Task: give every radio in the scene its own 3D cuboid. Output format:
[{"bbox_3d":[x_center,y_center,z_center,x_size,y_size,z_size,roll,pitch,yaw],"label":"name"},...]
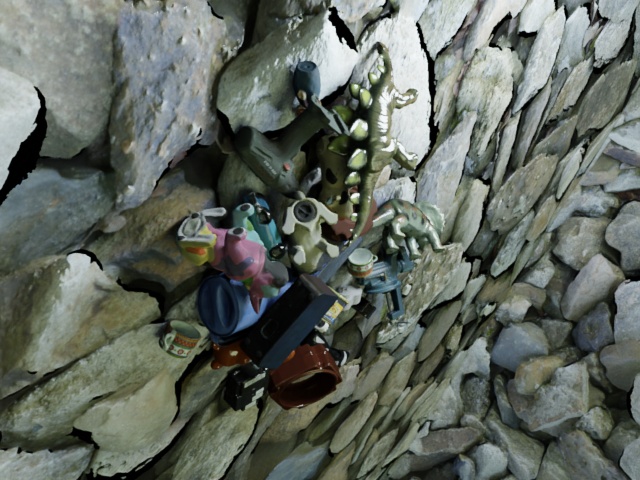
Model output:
[{"bbox_3d":[-0.070,0.184,1.207,0.229,0.073,0.131,-50,157,2],"label":"radio"}]

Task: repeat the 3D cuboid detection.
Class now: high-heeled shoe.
[{"bbox_3d":[0.026,0.322,1.660,0.248,0.086,0.145,-1,115,-51],"label":"high-heeled shoe"}]

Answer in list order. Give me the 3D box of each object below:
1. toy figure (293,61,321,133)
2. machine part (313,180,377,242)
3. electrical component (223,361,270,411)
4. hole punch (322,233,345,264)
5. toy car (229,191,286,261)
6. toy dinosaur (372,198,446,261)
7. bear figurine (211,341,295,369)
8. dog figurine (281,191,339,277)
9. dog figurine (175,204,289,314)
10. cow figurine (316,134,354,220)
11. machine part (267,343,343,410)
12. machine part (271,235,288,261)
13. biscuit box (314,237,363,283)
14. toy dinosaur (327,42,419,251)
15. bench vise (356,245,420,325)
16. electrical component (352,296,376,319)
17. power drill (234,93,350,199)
[{"bbox_3d":[-0.023,-0.284,1.087,0.064,0.058,0.154,-30,144,-22],"label":"toy figure"},{"bbox_3d":[0.063,-0.083,1.307,0.179,0.056,0.179,-1,91,-38],"label":"machine part"},{"bbox_3d":[-0.199,0.398,1.459,0.115,0.058,0.134,-16,131,-42],"label":"electrical component"},{"bbox_3d":[-0.003,-0.004,1.332,0.142,0.092,0.115,-28,135,-30],"label":"hole punch"},{"bbox_3d":[-0.140,-0.017,1.135,0.103,0.109,0.161,-24,133,-3],"label":"toy car"},{"bbox_3d":[0.244,-0.055,1.568,0.131,0.192,0.404,-32,143,32],"label":"toy dinosaur"},{"bbox_3d":[-0.166,0.261,1.321,0.196,0.132,0.120,-26,135,-47],"label":"bear figurine"},{"bbox_3d":[-0.039,-0.008,1.204,0.121,0.190,0.172,0,81,-12],"label":"dog figurine"},{"bbox_3d":[-0.168,0.048,1.067,0.192,0.108,0.218,-8,128,7],"label":"dog figurine"},{"bbox_3d":[0.037,-0.140,1.206,0.127,0.086,0.194,-14,96,-36],"label":"cow figurine"},{"bbox_3d":[-0.048,0.401,1.558,0.201,0.087,0.200,-29,139,0],"label":"machine part"},{"bbox_3d":[-0.110,0.027,1.241,0.139,0.084,0.039,-32,119,-50],"label":"machine part"},{"bbox_3d":[0.024,0.046,1.432,0.202,0.059,0.062,-49,148,-11],"label":"biscuit box"},{"bbox_3d":[0.111,-0.207,1.166,0.198,0.105,0.471,5,85,-37],"label":"toy dinosaur"},{"bbox_3d":[0.224,0.143,1.680,0.223,0.129,0.240,-18,99,-34],"label":"bench vise"},{"bbox_3d":[0.137,0.211,1.712,0.048,0.075,0.119,-52,150,-7],"label":"electrical component"},{"bbox_3d":[-0.046,-0.186,1.081,0.207,0.086,0.231,-30,146,21],"label":"power drill"}]
